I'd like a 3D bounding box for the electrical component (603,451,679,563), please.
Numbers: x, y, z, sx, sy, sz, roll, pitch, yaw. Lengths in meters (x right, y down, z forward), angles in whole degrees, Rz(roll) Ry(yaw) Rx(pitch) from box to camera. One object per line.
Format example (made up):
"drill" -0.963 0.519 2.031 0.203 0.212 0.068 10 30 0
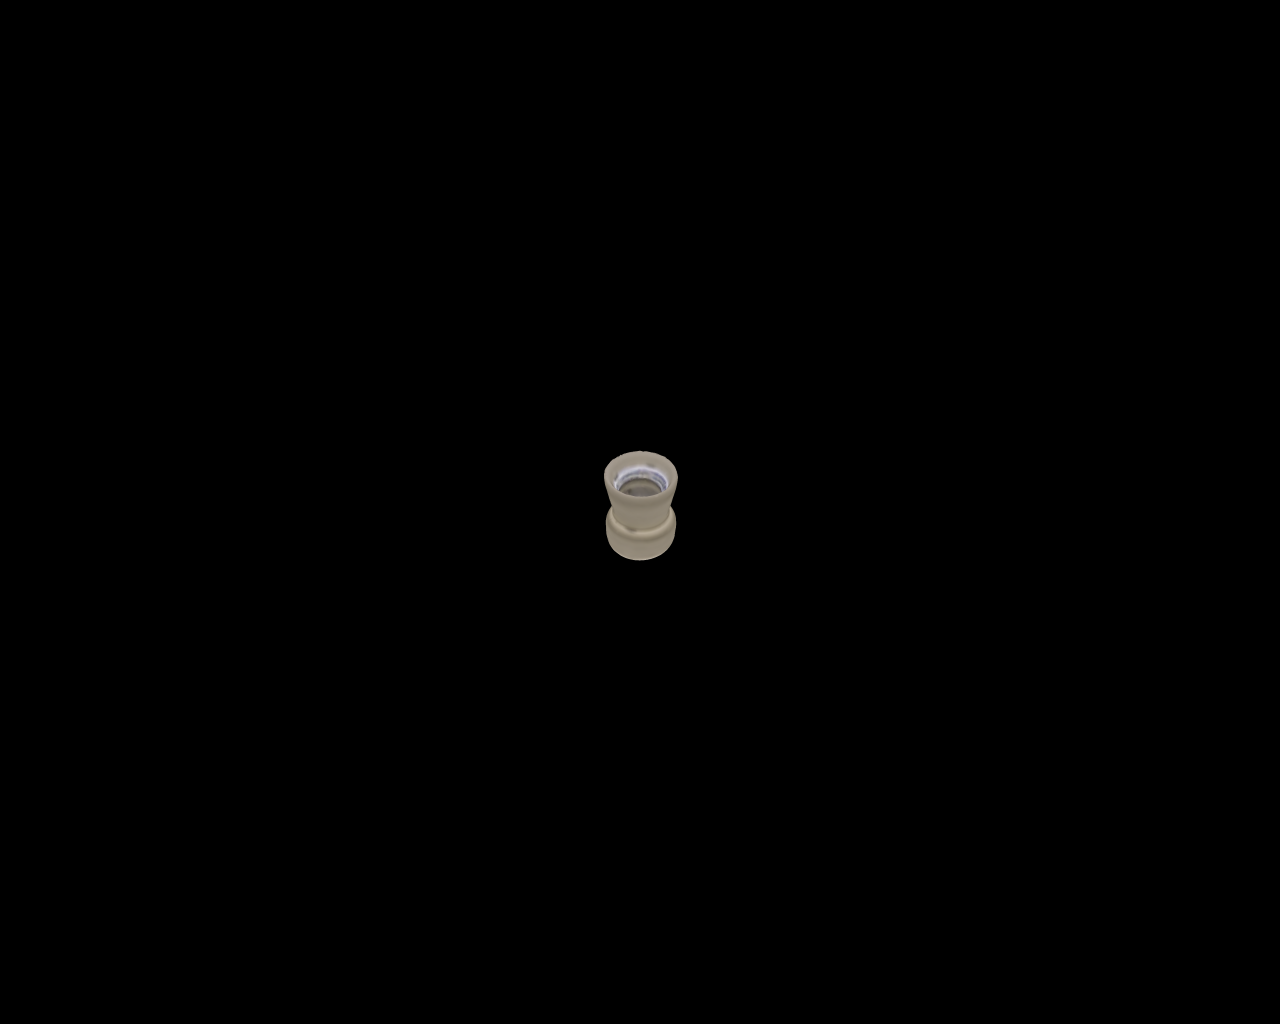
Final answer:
"electrical component" 0.001 -0.003 0.650 0.045 0.055 0.045 0 42 0
